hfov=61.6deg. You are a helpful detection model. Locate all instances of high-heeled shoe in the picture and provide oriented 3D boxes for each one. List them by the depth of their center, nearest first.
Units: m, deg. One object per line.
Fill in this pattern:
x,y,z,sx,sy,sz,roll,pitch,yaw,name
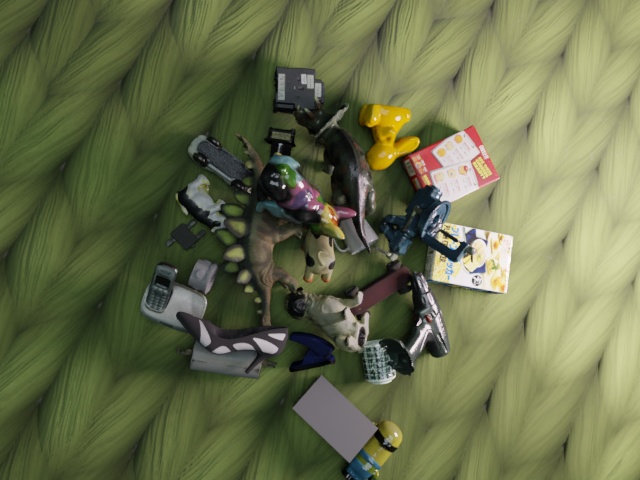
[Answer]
-0.197,0.201,1.244,0.248,0.086,0.145,40,84,-13,high-heeled shoe

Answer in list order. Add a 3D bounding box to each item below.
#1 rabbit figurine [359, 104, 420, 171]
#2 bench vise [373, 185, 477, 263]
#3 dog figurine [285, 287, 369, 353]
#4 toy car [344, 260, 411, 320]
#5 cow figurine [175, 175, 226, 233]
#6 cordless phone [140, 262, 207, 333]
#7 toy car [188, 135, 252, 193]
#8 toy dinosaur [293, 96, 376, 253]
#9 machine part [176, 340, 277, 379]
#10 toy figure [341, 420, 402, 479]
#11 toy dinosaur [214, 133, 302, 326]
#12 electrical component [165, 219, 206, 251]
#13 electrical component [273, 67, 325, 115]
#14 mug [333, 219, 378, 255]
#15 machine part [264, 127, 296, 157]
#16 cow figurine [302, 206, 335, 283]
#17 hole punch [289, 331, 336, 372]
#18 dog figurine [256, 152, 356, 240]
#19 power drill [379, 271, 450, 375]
0.173,-0.268,1.427,0.162,0.122,0.173,7,97,-19,rabbit figurine
0.274,-0.013,1.348,0.241,0.128,0.223,37,88,28,bench vise
0.014,0.203,1.341,0.191,0.121,0.172,-1,105,31,dog figurine
0.150,0.131,1.397,0.202,0.053,0.089,-30,102,-15,toy car
-0.278,-0.069,1.330,0.098,0.068,0.167,-37,95,-14,cow figurine
-0.328,0.123,1.242,0.146,0.184,0.089,23,45,-7,cordless phone
-0.238,-0.188,1.360,0.202,0.056,0.073,35,73,-6,toy car
0.065,-0.181,1.319,0.131,0.192,0.405,-23,66,-3,toy dinosaur
-0.226,0.287,1.302,0.243,0.079,0.079,10,83,-9,machine part
0.133,0.532,1.334,0.180,0.089,0.082,-44,98,-13,toy figure
-0.148,-0.019,1.306,0.198,0.105,0.471,2,85,-27,toy dinosaur
-0.336,-0.006,1.339,0.094,0.021,0.063,-41,93,-12,electrical component
-0.055,-0.388,1.411,0.134,0.058,0.114,3,86,-10,electrical component
0.080,-0.021,1.391,0.109,0.080,0.107,-26,79,-8,mug
-0.106,-0.223,1.387,0.084,0.039,0.139,6,80,-1,machine part
-0.003,-0.004,1.343,0.085,0.127,0.195,6,52,-12,cow figurine
-0.021,0.266,1.317,0.116,0.142,0.092,-8,82,1,hole punch
-0.027,-0.086,1.217,0.219,0.191,0.108,23,60,5,dog figurine
0.237,0.221,1.356,0.207,0.086,0.231,-40,109,-44,power drill
